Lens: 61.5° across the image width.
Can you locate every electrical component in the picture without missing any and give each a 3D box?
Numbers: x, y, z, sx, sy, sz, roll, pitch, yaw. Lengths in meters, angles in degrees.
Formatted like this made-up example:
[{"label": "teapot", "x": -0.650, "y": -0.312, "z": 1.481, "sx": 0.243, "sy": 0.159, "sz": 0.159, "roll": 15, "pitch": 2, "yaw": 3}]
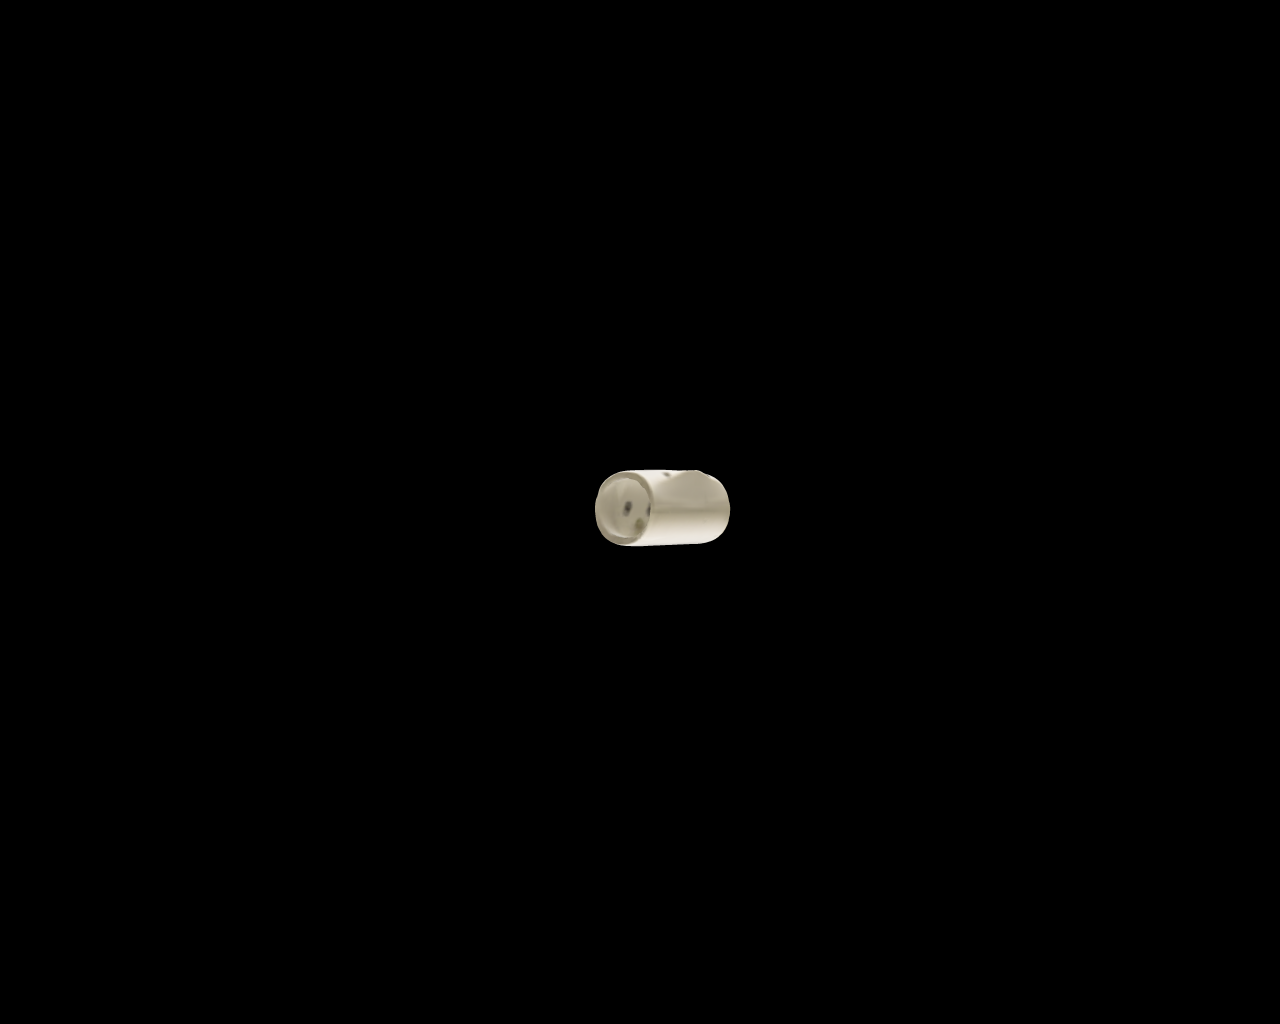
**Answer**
[{"label": "electrical component", "x": 0.001, "y": -0.003, "z": 0.650, "sx": 0.079, "sy": 0.043, "sz": 0.077, "roll": 0, "pitch": 0, "yaw": 39}]
